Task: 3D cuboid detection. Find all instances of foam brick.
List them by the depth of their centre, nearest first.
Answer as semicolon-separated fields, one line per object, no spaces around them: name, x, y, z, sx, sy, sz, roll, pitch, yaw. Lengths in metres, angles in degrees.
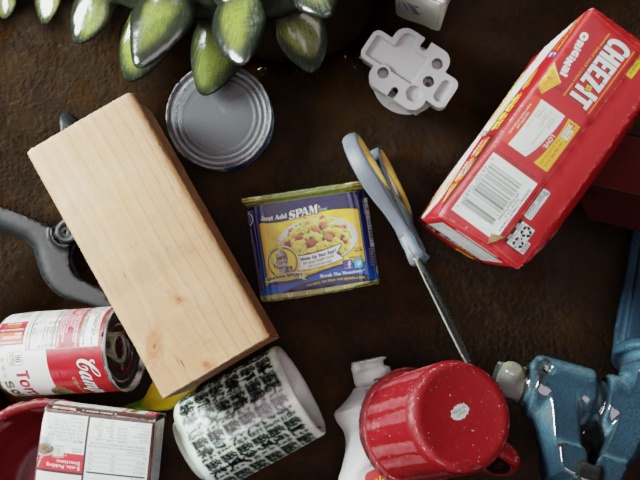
foam brick;0.233;-0.041;0.779;0.078;0.053;0.051;20;67;44

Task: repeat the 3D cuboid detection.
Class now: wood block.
wood block;-0.122;0.005;0.805;0.090;0.091;0.206;-30;84;0

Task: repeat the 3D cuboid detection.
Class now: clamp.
clamp;-0.216;-0.005;0.873;0.120;0.039;0.171;-29;86;4

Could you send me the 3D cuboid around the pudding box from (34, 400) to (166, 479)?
pudding box;-0.169;0.183;0.810;0.090;0.039;0.113;6;91;3

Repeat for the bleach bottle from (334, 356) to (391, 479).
bleach bottle;0.052;0.219;0.839;0.102;0.068;0.251;-10;86;-5

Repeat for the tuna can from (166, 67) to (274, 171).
tuna can;-0.080;-0.099;0.869;0.086;0.033;0.086;0;89;4

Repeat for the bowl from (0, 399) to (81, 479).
bowl;-0.211;0.205;0.859;0.162;0.055;0.162;0;89;3

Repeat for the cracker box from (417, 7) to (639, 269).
cracker box;0.149;-0.062;0.765;0.072;0.213;0.164;36;91;1

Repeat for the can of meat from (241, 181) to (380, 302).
can of meat;-0.005;0.001;0.852;0.102;0.057;0.084;-9;90;4

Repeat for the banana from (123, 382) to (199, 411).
banana;-0.112;0.055;0.866;0.069;0.037;0.198;11;89;4

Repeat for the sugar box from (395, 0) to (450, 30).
sugar box;0.108;-0.260;0.833;0.048;0.093;0.176;24;90;5

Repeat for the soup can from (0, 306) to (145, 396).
soup can;-0.198;0.088;0.845;0.102;0.068;0.068;-5;88;17

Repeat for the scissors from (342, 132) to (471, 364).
scissors;0.060;-0.006;0.794;0.016;0.096;0.202;-32;46;15

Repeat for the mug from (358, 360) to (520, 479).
mug;0.095;0.140;0.784;0.117;0.082;0.093;35;66;-8
